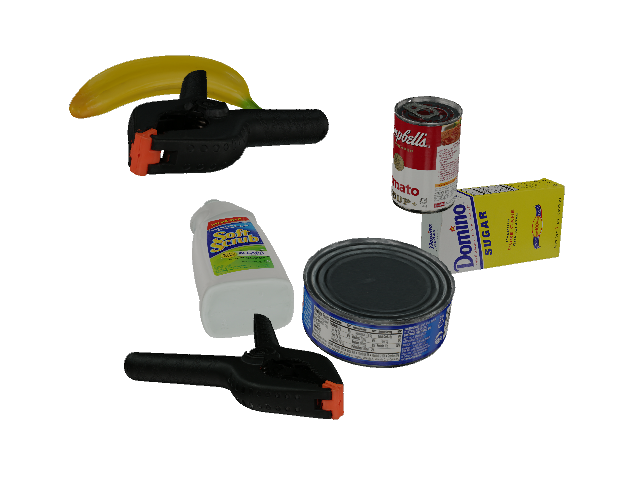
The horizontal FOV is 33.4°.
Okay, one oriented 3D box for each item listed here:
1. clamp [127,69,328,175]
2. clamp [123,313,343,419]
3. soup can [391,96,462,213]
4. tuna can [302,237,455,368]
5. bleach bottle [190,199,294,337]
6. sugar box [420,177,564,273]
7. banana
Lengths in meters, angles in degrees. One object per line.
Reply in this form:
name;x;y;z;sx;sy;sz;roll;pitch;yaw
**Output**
clamp;-0.085;-0.084;0.743;0.120;0.039;0.171;20;23;29
clamp;-0.050;0.112;0.956;0.210;0.036;0.164;11;21;39
soup can;0.107;-0.087;1.083;0.068;0.102;0.068;0;30;0
tuna can;0.032;0.035;0.607;0.086;0.034;0.086;3;31;-2
bleach bottle;-0.106;0.017;1.200;0.102;0.068;0.251;-6;27;-15
sugar box;0.203;-0.017;1.255;0.175;0.093;0.048;-9;19;-27
banana;-0.148;-0.148;1.024;0.197;0.070;0.037;-4;-40;-28
